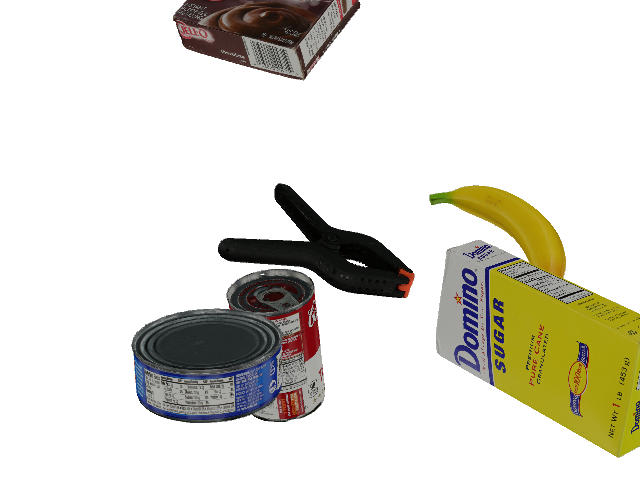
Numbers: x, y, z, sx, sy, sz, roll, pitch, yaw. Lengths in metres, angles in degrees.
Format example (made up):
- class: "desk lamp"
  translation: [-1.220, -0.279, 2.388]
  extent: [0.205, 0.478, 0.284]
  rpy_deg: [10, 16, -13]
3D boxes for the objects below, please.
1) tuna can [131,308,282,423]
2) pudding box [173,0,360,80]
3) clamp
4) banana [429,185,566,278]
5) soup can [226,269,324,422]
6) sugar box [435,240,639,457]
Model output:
- class: "tuna can"
  translation: [-0.064, 0.071, 0.612]
  extent: [0.086, 0.034, 0.086]
  rpy_deg: [-1, 19, 0]
- class: "pudding box"
  translation: [-0.040, -0.173, 0.804]
  extent: [0.114, 0.090, 0.039]
  rpy_deg: [21, -30, 24]
- class: "clamp"
  translation: [0.000, 0.014, 1.184]
  extent: [0.210, 0.036, 0.164]
  rpy_deg: [27, 36, 17]
- class: "banana"
  translation: [0.193, -0.011, 1.073]
  extent: [0.069, 0.037, 0.198]
  rpy_deg: [-34, 39, -13]
- class: "soup can"
  translation: [-0.034, 0.083, 0.837]
  extent: [0.068, 0.102, 0.068]
  rpy_deg: [-5, 27, 2]
- class: "sugar box"
  translation: [0.162, 0.073, 0.775]
  extent: [0.048, 0.093, 0.176]
  rpy_deg: [-16, 29, -40]
